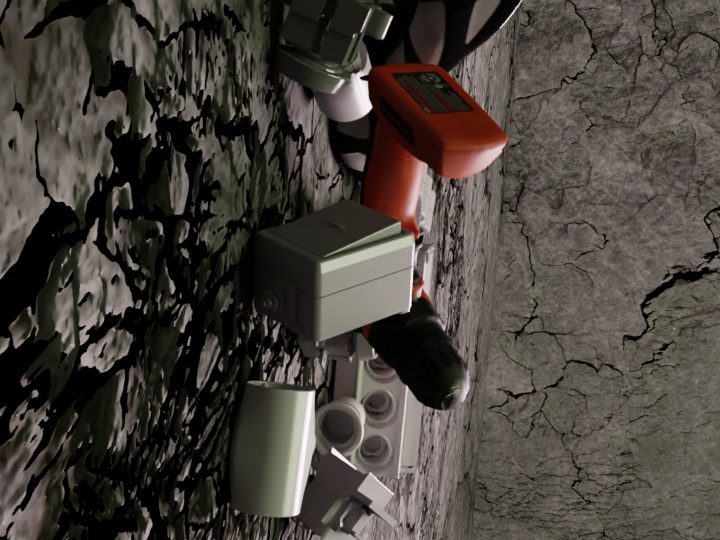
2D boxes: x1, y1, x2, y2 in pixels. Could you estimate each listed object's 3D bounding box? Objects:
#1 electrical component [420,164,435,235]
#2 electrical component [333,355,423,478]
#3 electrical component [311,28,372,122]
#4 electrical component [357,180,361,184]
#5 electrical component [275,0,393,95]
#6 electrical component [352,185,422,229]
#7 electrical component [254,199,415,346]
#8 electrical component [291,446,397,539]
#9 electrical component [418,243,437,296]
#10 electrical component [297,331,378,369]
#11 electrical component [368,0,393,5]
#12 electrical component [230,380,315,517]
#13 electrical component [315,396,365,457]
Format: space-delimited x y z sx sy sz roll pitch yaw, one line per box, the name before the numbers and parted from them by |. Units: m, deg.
electrical component | 0.043 -0.087 1.020 0.138 0.052 0.073 59 39 -73
electrical component | 0.015 0.115 0.954 0.063 0.079 0.121 -112 -153 -79
electrical component | -0.015 -0.135 0.707 0.081 0.043 0.043 65 33 -70
electrical component | 0.021 -0.101 0.918 0.045 0.045 0.055 -50 145 -71
electrical component | -0.021 -0.138 0.636 0.048 0.066 0.055 -53 168 -71
electrical component | 0.023 -0.051 0.932 0.045 0.055 0.045 7 90 -79
electrical component | -0.021 -0.001 0.651 0.096 0.062 0.061 -18 121 -38
electrical component | -0.017 0.180 0.829 0.063 0.081 0.042 -51 135 -13
electrical component | 0.035 0.022 1.026 0.062 0.061 0.096 -37 133 -76
electrical component | -0.013 0.042 0.803 0.048 0.055 0.066 73 26 -65
electrical component | 0.042 -0.225 0.914 0.089 0.056 0.050 75 24 -63
electrical component | -0.051 0.110 0.681 0.079 0.043 0.077 14 83 -79
electrical component | -0.016 0.126 0.886 0.065 0.044 0.044 -26 122 -83
